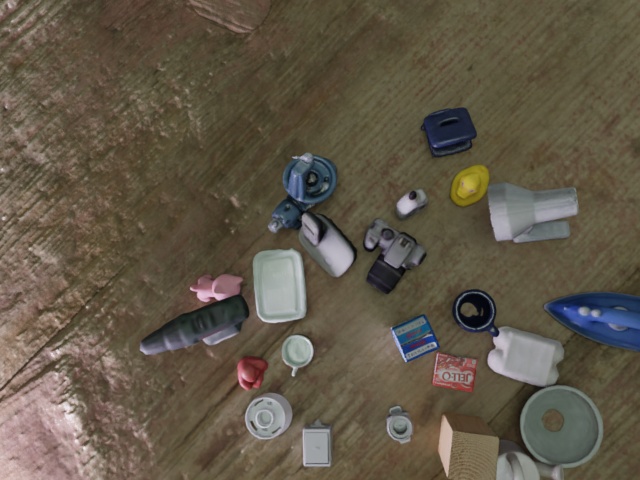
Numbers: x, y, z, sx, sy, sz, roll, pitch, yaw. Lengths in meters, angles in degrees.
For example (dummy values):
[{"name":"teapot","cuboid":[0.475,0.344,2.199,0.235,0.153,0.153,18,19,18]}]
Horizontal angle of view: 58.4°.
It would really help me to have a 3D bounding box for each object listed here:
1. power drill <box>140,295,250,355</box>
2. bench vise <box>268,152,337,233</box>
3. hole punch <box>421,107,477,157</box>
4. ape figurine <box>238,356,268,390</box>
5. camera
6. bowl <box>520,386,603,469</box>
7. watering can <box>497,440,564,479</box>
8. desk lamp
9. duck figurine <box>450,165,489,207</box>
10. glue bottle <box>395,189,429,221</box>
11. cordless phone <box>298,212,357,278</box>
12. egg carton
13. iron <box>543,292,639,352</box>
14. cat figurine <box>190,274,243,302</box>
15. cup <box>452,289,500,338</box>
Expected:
[{"name":"power drill","cuboid":[-0.254,0.190,1.259,0.229,0.208,0.075,-26,80,3]},{"name":"bench vise","cuboid":[-0.036,-0.105,1.264,0.121,0.220,0.207,19,85,9]},{"name":"hole punch","cuboid":[0.293,-0.253,1.310,0.108,0.091,0.101,-14,81,5]},{"name":"ape figurine","cuboid":[-0.156,0.299,1.293,0.078,0.092,0.076,-34,80,2]},{"name":"camera","cuboid":[0.149,0.041,1.285,0.143,0.101,0.137,33,88,10]},{"name":"bowl","cuboid":[0.501,0.390,1.213,0.167,0.075,0.167,-1,83,7]},{"name":"watering can","cuboid":[0.396,0.472,1.155,0.173,0.194,0.101,-28,80,3]},{"name":"desk lamp","cuboid":[0.443,-0.060,1.206,0.203,0.213,0.118,-6,82,6]},{"name":"duck figurine","cuboid":[0.341,-0.129,1.291,0.077,0.086,0.104,40,89,10]},{"name":"glue bottle","cuboid":[0.203,-0.085,1.258,0.078,0.173,0.037,-30,80,3]},{"name":"cordless phone","cuboid":[0.012,0.005,1.263,0.094,0.185,0.147,-45,80,0]},{"name":"egg carton","cuboid":[0.444,0.253,1.240,0.150,0.069,0.107,15,85,8]},{"name":"iron","cuboid":[0.615,0.164,1.194,0.258,0.141,0.119,10,84,8]},{"name":"cat figurine","cuboid":[-0.233,0.111,1.312,0.127,0.118,0.067,1,83,7]},{"name":"cup","cuboid":[0.341,0.164,1.250,0.092,0.095,0.117,-44,80,0]}]
